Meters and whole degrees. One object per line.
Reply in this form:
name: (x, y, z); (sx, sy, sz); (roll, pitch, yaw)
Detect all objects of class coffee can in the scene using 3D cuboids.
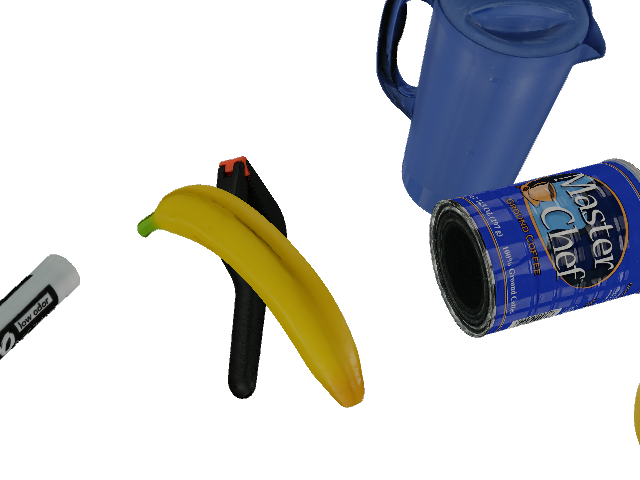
coffee can: (0.164, 0.005, 0.778); (0.140, 0.103, 0.103); (-14, 3, -14)

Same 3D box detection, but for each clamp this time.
clamp: (-0.050, 0.027, 0.987); (0.036, 0.210, 0.164); (-11, 0, 30)

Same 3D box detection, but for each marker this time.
marker: (-0.145, 0.049, 0.441); (0.020, 0.020, 0.121); (0, 36, 38)

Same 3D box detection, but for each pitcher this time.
pitcher: (0.136, -0.132, 0.968); (0.144, 0.149, 0.243); (-17, -32, -21)

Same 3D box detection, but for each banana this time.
banana: (-0.038, 0.021, 0.669); (0.198, 0.070, 0.037); (40, 50, 23)

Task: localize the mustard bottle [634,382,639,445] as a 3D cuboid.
mustard bottle: (0.206, 0.099, 0.528); (0.096, 0.058, 0.191); (3, 39, 10)
